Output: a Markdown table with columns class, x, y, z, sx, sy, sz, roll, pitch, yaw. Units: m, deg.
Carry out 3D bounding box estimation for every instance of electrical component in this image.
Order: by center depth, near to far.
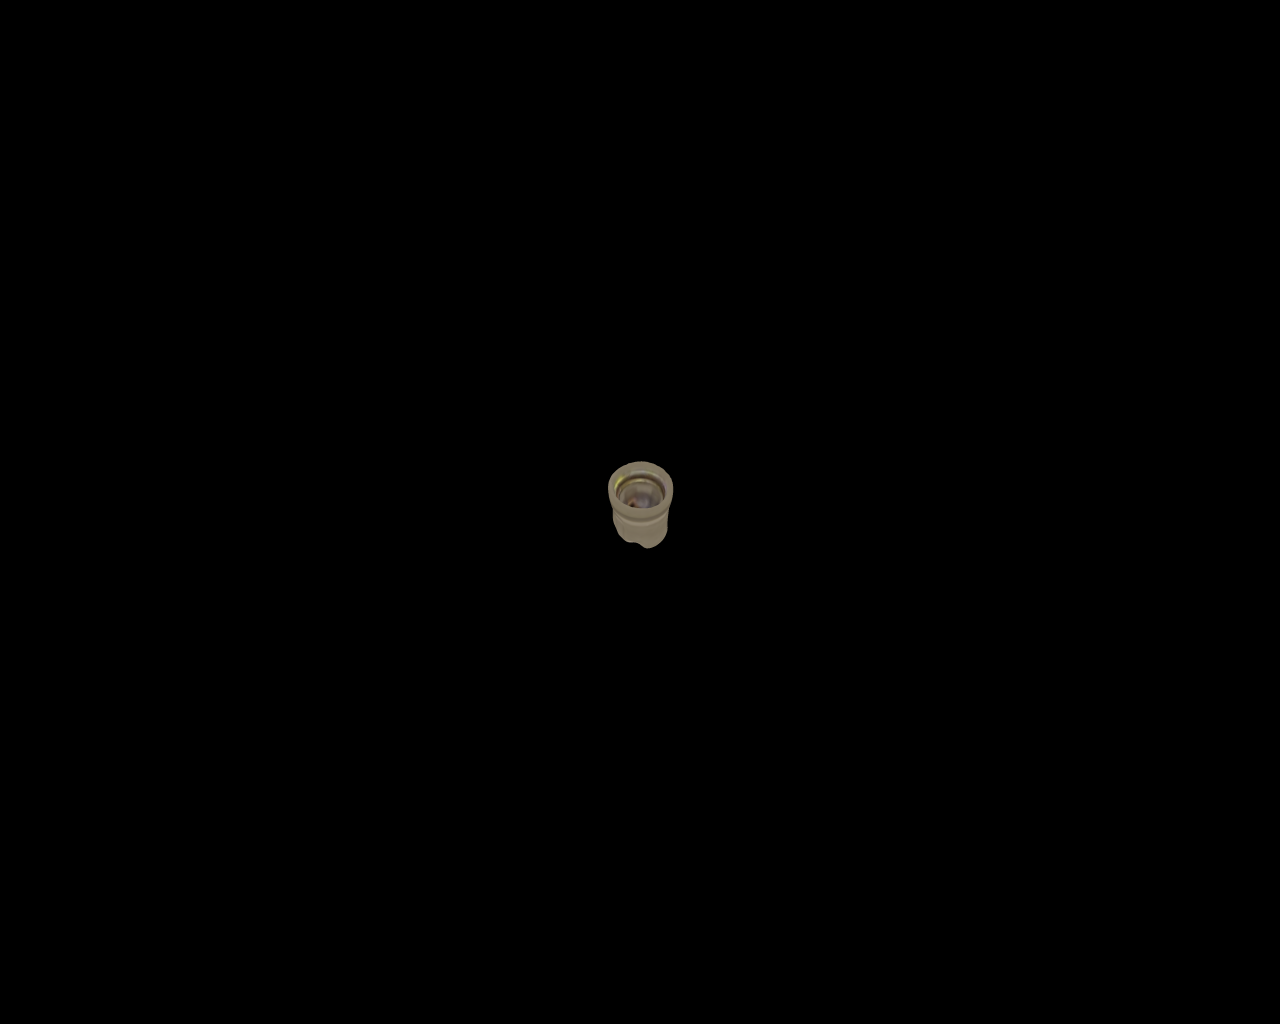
| class | x | y | z | sx | sy | sz | roll | pitch | yaw |
| --- | --- | --- | --- | --- | --- | --- | --- | --- | --- |
| electrical component | 0.001 | -0.003 | 0.650 | 0.040 | 0.040 | 0.046 | 0 | -38 | 0 |
